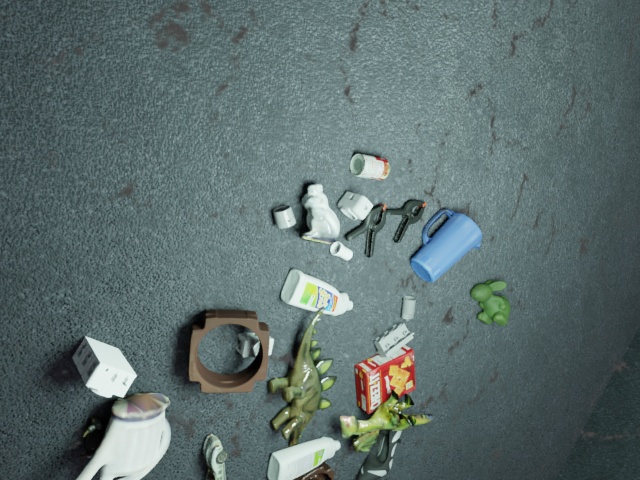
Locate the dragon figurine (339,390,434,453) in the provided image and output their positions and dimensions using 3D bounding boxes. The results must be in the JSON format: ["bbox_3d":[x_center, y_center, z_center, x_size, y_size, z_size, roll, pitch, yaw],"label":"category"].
[{"bbox_3d":[0.210,0.629,1.726,0.241,0.125,0.405,-41,135,15],"label":"dragon figurine"}]

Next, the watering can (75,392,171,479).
[{"bbox_3d":[-0.467,0.483,1.199,0.347,0.104,0.224,6,95,-64],"label":"watering can"}]

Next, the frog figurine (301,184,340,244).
[{"bbox_3d":[0.004,-0.072,1.432,0.137,0.123,0.160,21,81,-70],"label":"frog figurine"}]
